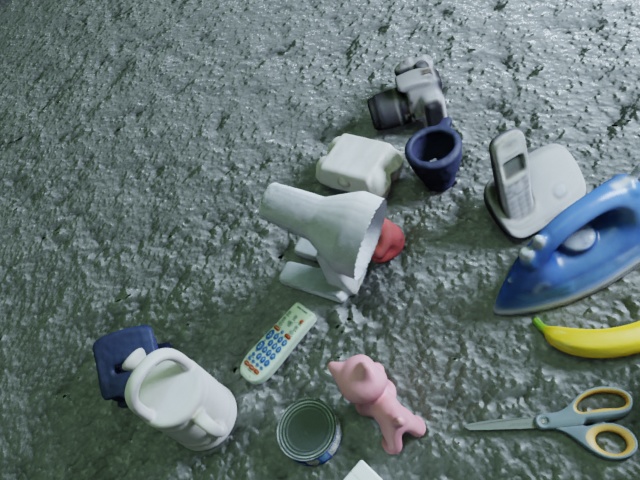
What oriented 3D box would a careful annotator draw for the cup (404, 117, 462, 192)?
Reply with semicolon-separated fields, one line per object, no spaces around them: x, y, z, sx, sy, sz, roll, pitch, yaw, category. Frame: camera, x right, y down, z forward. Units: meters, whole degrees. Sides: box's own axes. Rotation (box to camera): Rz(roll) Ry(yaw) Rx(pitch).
0.197;-0.136;0.951;0.091;0.095;0.118;13;61;27;cup

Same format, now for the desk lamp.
0.008;0.003;0.844;0.202;0.214;0.118;13;61;28;desk lamp

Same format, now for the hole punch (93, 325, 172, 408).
-0.290;0.197;0.893;0.108;0.091;0.101;-19;52;7;hole punch

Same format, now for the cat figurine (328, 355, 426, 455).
0.070;0.201;0.741;0.067;0.118;0.127;-38;52;-9;cat figurine

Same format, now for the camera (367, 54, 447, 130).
0.155;-0.269;1.058;0.136;0.101;0.143;-15;52;9;camera

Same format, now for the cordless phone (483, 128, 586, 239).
0.308;-0.101;0.827;0.147;0.185;0.094;-34;51;-5;cordless phone

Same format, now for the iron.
0.338;0.000;0.772;0.258;0.142;0.118;-33;51;-5;iron

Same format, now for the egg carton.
0.068;-0.127;1.008;0.149;0.070;0.107;18;64;30;egg carton

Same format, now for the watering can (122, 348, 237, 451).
-0.204;0.211;0.785;0.172;0.194;0.101;5;58;23;watering can

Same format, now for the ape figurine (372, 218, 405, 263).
0.091;-0.009;0.901;0.076;0.092;0.078;-4;55;18;ape figurine
